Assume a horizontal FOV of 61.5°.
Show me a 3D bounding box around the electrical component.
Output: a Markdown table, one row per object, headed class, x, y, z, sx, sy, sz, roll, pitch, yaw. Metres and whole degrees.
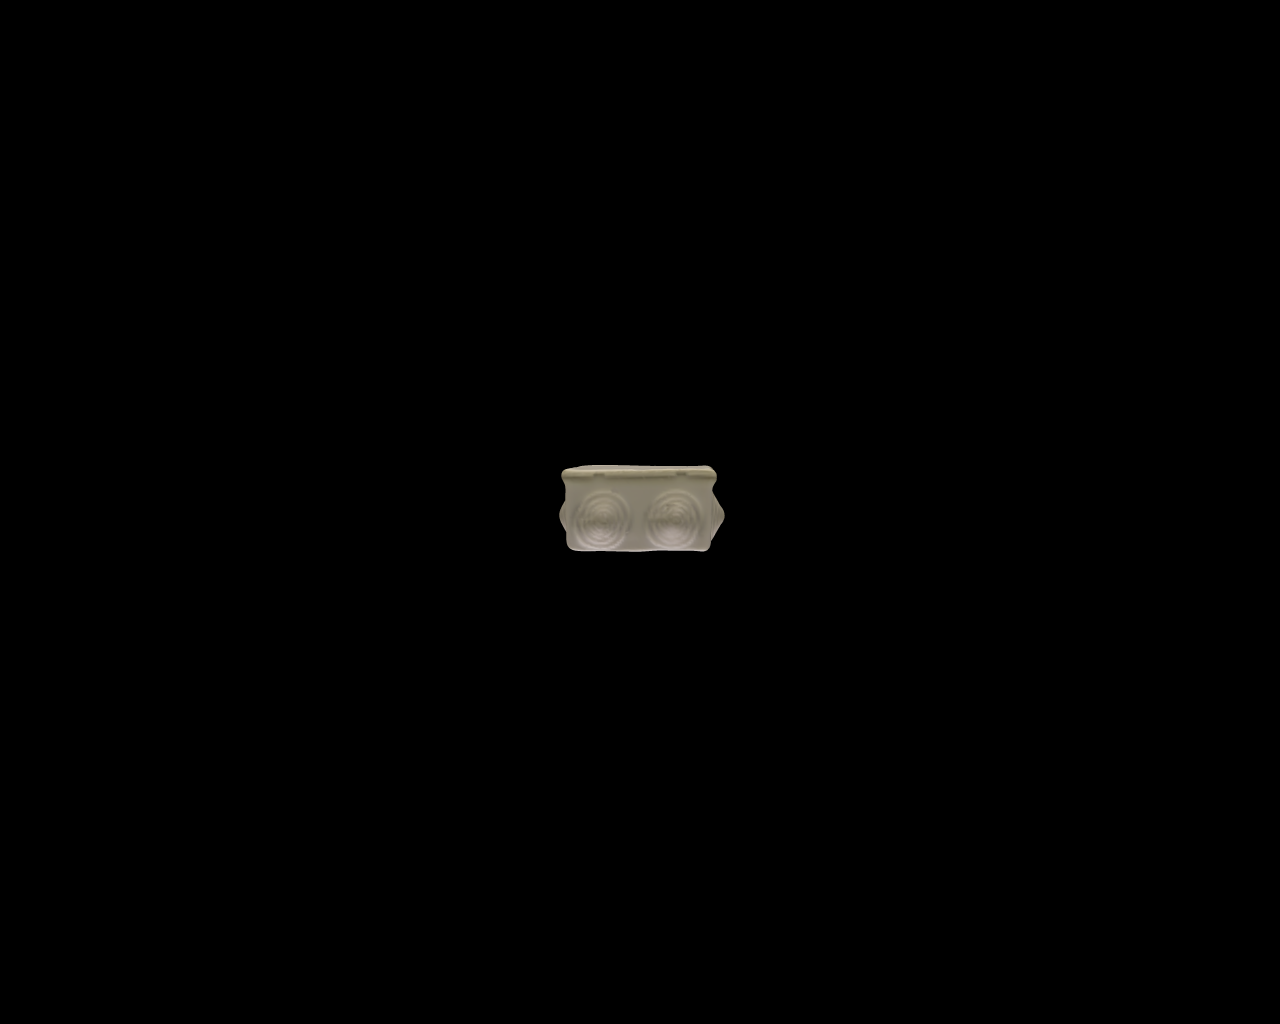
| class | x | y | z | sx | sy | sz | roll | pitch | yaw |
| --- | --- | --- | --- | --- | --- | --- | --- | --- | --- |
| electrical component | 0.001 | -0.003 | 0.650 | 0.100 | 0.048 | 0.100 | 0 | 4 | 2 |
